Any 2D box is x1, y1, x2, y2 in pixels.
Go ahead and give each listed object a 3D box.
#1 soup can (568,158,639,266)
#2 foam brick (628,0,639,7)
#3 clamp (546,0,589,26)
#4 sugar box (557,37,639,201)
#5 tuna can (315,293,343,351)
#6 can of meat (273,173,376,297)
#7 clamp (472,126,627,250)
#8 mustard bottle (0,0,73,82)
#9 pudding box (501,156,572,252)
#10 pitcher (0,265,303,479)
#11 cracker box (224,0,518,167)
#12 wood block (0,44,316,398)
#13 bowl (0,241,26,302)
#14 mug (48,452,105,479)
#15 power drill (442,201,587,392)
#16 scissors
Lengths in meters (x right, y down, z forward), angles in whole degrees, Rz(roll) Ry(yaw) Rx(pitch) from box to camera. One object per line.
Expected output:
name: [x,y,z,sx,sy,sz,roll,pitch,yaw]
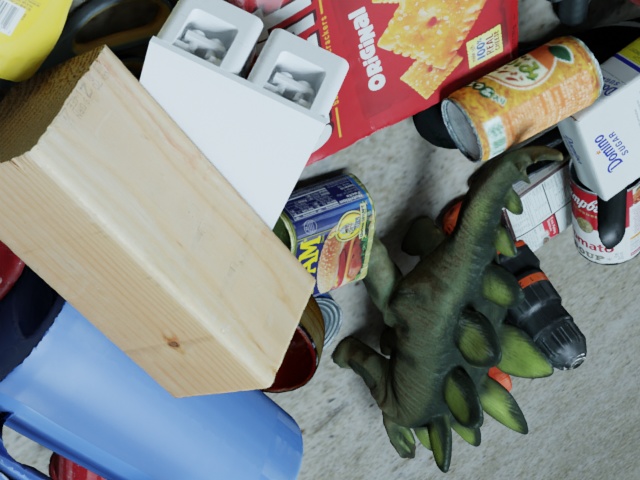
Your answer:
soup can: [0.262,-0.033,0.969,0.068,0.069,0.102,-31,139,-10]
foam brick: [0.259,-0.200,0.781,0.053,0.078,0.051,-52,161,-16]
clamp: [0.192,-0.205,0.793,0.171,0.039,0.120,-26,144,-50]
sugar box: [0.270,-0.118,0.829,0.176,0.048,0.093,-33,131,-1]
tuna can: [-0.025,0.073,0.940,0.086,0.034,0.086,-22,139,-20]
can of meat: [-0.006,0.001,0.864,0.083,0.057,0.102,-20,139,-27]
clamp: [0.245,-0.090,0.911,0.210,0.165,0.036,-48,130,-3]
mustard bottle: [-0.145,-0.181,0.561,0.096,0.058,0.192,26,110,-41]
pudding box: [0.215,-0.045,1.007,0.113,0.039,0.090,-36,139,-5]
pitcher: [-0.129,0.121,0.748,0.149,0.145,0.242,-49,119,-1]
cracker box: [0.032,-0.153,0.722,0.213,0.072,0.164,-27,141,-14]
wood block: [-0.107,-0.003,0.639,0.091,0.090,0.206,-12,131,38]
bowl: [-0.261,-0.005,0.650,0.162,0.055,0.162,-22,140,-20]
mug: [-0.160,0.154,0.866,0.117,0.093,0.081,-6,127,-23]
power drill: [0.164,0.079,0.992,0.057,0.184,0.188,-19,148,-22]
scissors: [-0.179,-0.093,0.660,0.201,0.016,0.096,-28,142,-13]
